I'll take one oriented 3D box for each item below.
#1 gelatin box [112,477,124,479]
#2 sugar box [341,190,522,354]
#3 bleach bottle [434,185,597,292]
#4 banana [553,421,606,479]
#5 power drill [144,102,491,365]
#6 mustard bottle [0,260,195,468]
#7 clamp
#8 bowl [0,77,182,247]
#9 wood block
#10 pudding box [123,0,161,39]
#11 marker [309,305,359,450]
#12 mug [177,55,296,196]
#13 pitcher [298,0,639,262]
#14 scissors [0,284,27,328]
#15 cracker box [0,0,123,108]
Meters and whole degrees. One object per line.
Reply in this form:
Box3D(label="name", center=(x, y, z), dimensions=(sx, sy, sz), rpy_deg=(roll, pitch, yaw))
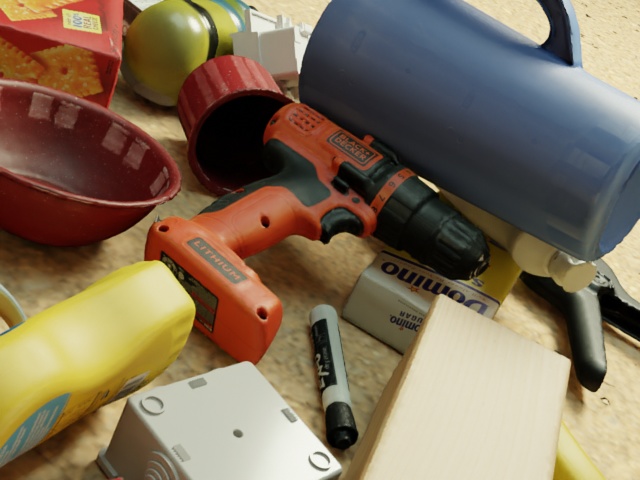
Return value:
Box3D(label="gelatin box", center=(-0.105, 0.147, 0.460), dimensions=(0.073, 0.030, 0.089), rpy_deg=(0, 38, -37))
Box3D(label="sugar box", center=(0.092, 0.028, 0.788), dimensions=(0.093, 0.048, 0.176), rpy_deg=(30, 28, 10))
Box3D(label="bleach bottle", center=(0.132, -0.050, 0.836), dimensions=(0.102, 0.068, 0.251), rpy_deg=(4, 35, -28))
Box3D(label="banana", center=(0.149, 0.123, 0.685), dimensions=(0.069, 0.037, 0.198), rpy_deg=(12, 32, -21))
Box3D(label="power drill", center=(-0.005, 0.001, 0.691), dimensions=(0.185, 0.057, 0.187), rpy_deg=(36, 49, 21))
Box3D(label="mustard bottle", center=(-0.143, 0.073, 0.483), dimensions=(0.058, 0.096, 0.191), rpy_deg=(53, 35, 4))
Box3D(label="clamp", center=(0.212, 0.048, 0.854), dimensions=(0.164, 0.036, 0.210), rpy_deg=(-1, 38, -40))
Box3D(label="bowl", center=(-0.172, -0.043, 0.679), dimensions=(0.162, 0.055, 0.162), rpy_deg=(21, 23, -10))
Box3D(label="wood block", center=(0.064, 0.127, 0.561), dimensions=(0.091, 0.090, 0.205), rpy_deg=(28, 30, 4))
Box3D(label="pudding box", center=(-0.165, -0.219, 0.998), dimensions=(0.114, 0.039, 0.089), rpy_deg=(41, 32, 23))
Box3D(label="marker", center=(0.008, 0.083, 0.660), dimensions=(0.020, 0.020, 0.121), rpy_deg=(16, 31, -16))
Box3D(label="mug", center=(-0.054, -0.085, 0.823), dimensions=(0.117, 0.093, 0.081), rpy_deg=(28, 19, -32))
Box3D(label="pitcher", center=(0.117, -0.097, 0.737), dimensions=(0.243, 0.149, 0.144), rpy_deg=(33, 65, 25))
Box3D(label="scissors", center=(-0.194, -0.004, 0.570), dimensions=(0.096, 0.016, 0.202), rpy_deg=(21, 54, -35))
Box3D(label="cracker box", center=(-0.260, -0.177, 0.821), dimensions=(0.213, 0.072, 0.164), rpy_deg=(15, 30, -17))
